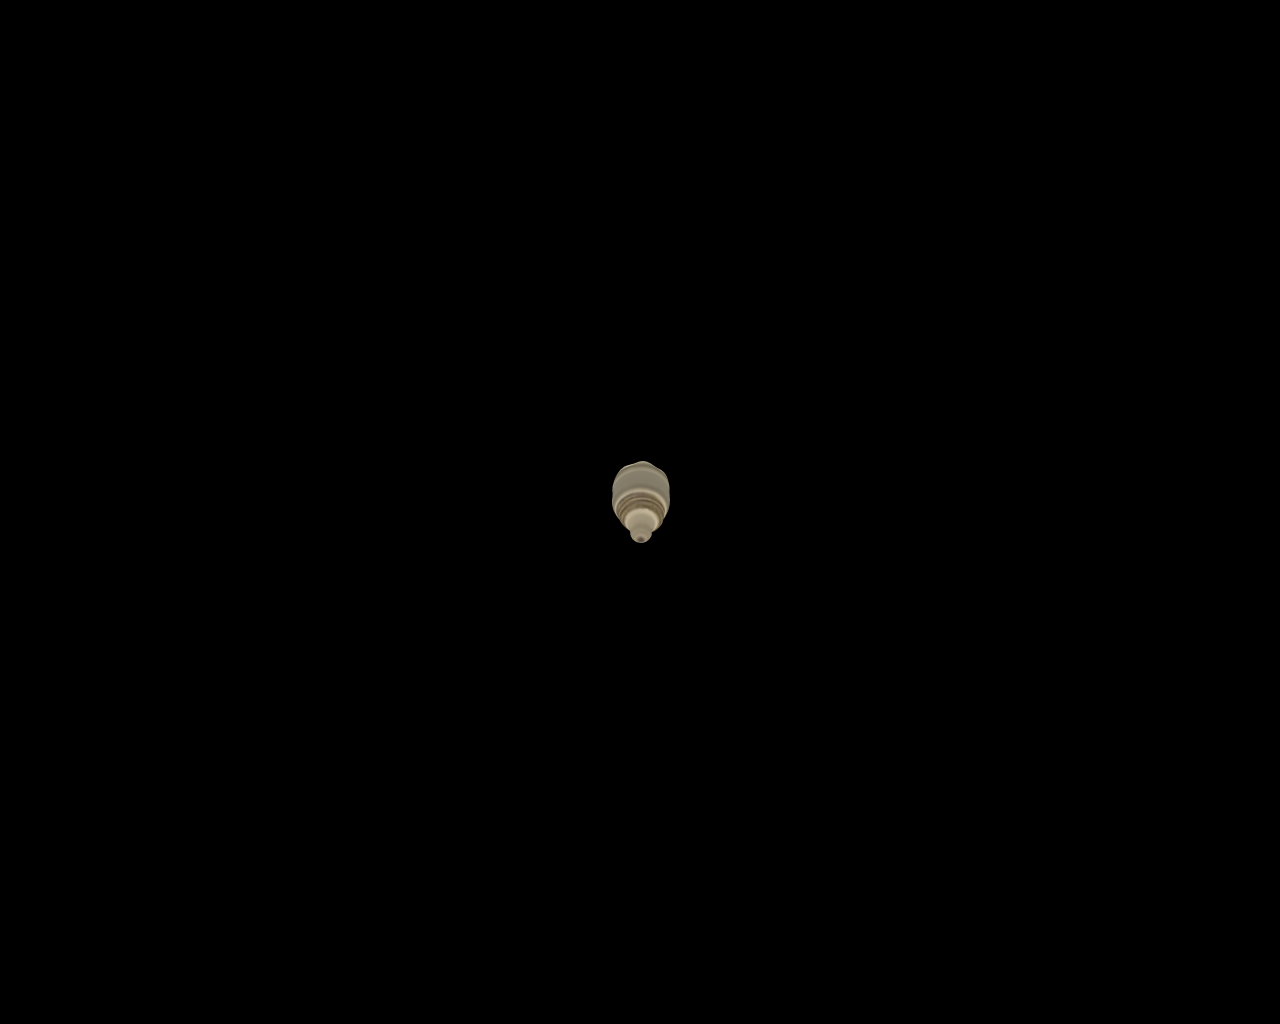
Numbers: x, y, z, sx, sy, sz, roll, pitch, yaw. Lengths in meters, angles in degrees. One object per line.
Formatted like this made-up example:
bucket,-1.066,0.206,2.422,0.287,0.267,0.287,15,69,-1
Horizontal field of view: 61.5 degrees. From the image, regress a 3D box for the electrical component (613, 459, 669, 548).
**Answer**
electrical component,0.001,-0.003,0.650,0.035,0.035,0.061,0,39,0
